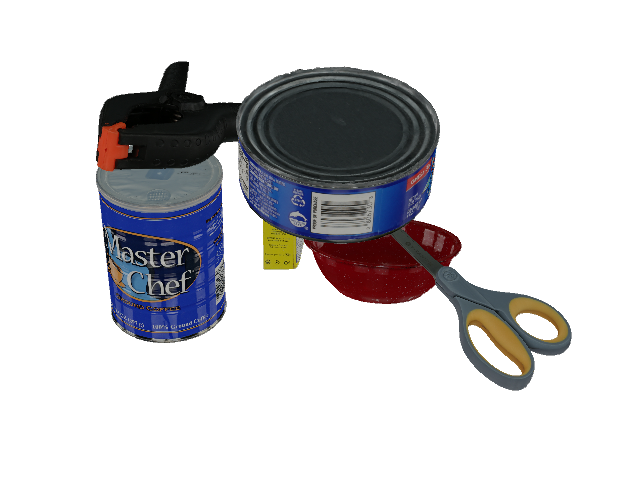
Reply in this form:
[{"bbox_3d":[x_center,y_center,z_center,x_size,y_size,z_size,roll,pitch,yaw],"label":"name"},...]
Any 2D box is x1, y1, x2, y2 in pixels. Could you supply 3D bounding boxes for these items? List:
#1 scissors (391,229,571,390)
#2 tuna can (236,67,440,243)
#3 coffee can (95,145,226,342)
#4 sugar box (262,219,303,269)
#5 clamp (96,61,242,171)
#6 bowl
[{"bbox_3d":[0.121,0.033,0.837,0.096,0.016,0.202,-11,48,-21],"label":"scissors"},{"bbox_3d":[0.007,-0.038,0.457,0.086,0.034,0.086,1,41,-1],"label":"tuna can"},{"bbox_3d":[-0.132,0.001,0.906,0.103,0.140,0.103,1,35,-1],"label":"coffee can"},{"bbox_3d":[-0.045,-0.063,1.263,0.048,0.176,0.093,0,23,5],"label":"sugar box"},{"bbox_3d":[-0.098,-0.085,0.718,0.120,0.039,0.171,21,24,31],"label":"clamp"},{"bbox_3d":[0.063,0.024,1.099,0.162,0.055,0.162,1,18,-1],"label":"bowl"}]
